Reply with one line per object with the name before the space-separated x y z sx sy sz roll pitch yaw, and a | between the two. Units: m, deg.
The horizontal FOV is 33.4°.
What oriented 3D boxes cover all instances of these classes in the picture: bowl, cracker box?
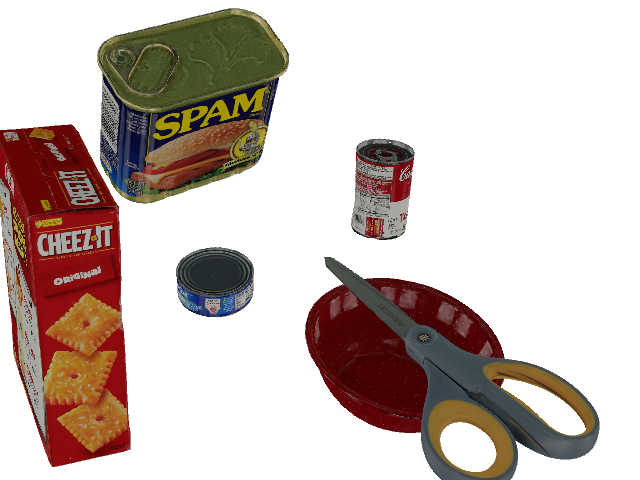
bowl | 0.063 0.101 0.854 0.162 0.055 0.162 8 36 -6
cracker box | -0.199 0.038 0.828 0.072 0.214 0.164 -9 30 -22

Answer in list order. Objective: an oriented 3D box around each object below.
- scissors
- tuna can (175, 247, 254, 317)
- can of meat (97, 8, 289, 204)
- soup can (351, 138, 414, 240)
scissors | 0.050 0.070 0.571 0.202 0.016 0.096 26 47 34
tuna can | -0.116 0.046 1.181 0.086 0.034 0.086 2 37 -1
can of meat | -0.075 -0.075 0.607 0.101 0.057 0.084 -20 -29 -26
soup can | 0.072 -0.060 1.257 0.068 0.102 0.068 3 28 -2
